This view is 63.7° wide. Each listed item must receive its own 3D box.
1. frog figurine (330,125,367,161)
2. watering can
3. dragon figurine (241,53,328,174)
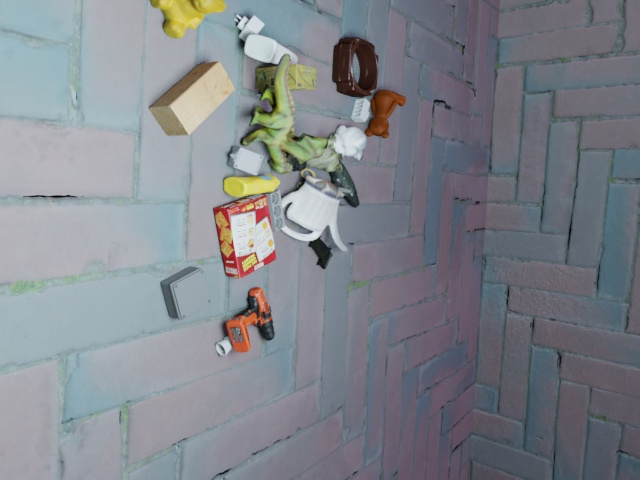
[{"bbox_3d":[0.091,-0.362,1.884,0.159,0.121,0.140,10,54,-44],"label":"frog figurine"},{"bbox_3d":[0.005,-0.088,1.758,0.345,0.106,0.222,22,104,-36],"label":"watering can"},{"bbox_3d":[-0.084,-0.331,1.507,0.242,0.402,0.125,28,51,-11],"label":"dragon figurine"}]
